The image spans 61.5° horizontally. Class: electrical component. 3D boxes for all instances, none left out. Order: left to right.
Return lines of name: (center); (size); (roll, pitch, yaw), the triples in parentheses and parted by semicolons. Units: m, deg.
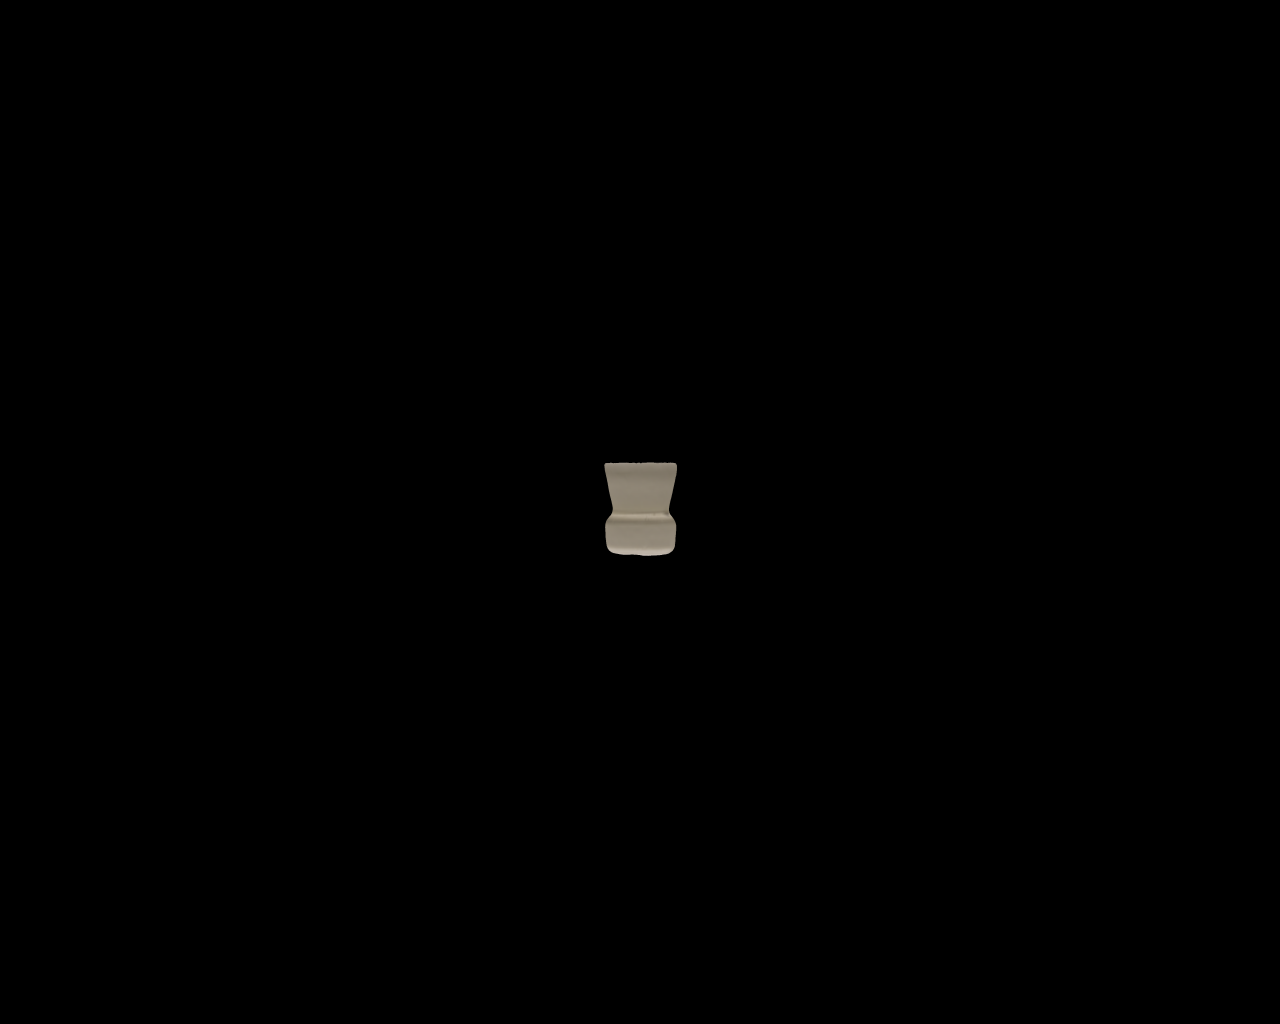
electrical component: (0.001, -0.003, 0.650); (0.045, 0.055, 0.045); (0, 2, 0)
